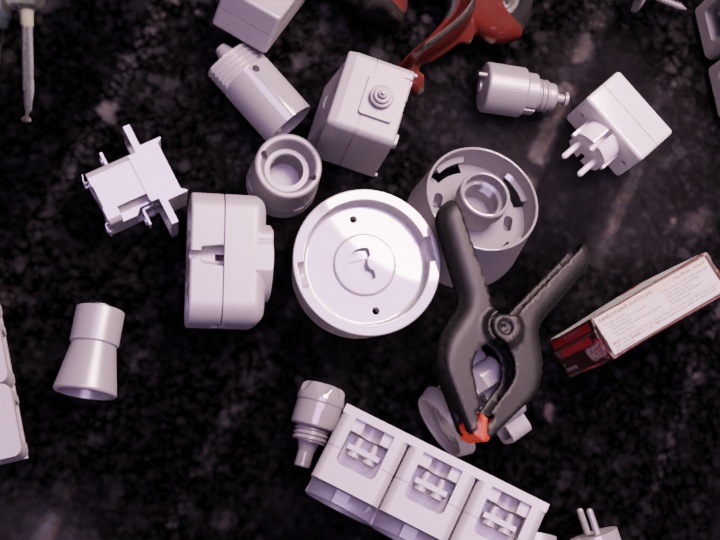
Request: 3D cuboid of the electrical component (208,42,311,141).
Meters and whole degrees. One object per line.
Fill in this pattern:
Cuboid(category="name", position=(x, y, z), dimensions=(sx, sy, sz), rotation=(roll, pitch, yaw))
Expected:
Cuboid(category="electrical component", position=(-0.081, -0.140, 0.824), dimensions=(0.043, 0.043, 0.081), rotation=(-41, 88, -16))

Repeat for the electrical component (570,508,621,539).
Cuboid(category="electrical component", position=(0.176, 0.211, 0.780), dimensions=(0.044, 0.077, 0.079), rotation=(-16, 81, -13))

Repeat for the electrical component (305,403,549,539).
Cuboid(category="electrical component", position=(0.043, 0.160, 0.747), dimensions=(0.150, 0.089, 0.061), rotation=(26, 75, 6))

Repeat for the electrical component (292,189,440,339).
Cuboid(category="electrical component", position=(0.000, 0.000, 0.800), dimensions=(0.108, 0.060, 0.108), rotation=(2, 78, -10))

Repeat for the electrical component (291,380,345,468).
Cuboid(category="electrical component", position=(-0.034, 0.113, 0.783), dimensions=(0.035, 0.035, 0.061), rotation=(17, 78, -7))

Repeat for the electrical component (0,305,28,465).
Cuboid(category="electrical component", position=(-0.287, 0.064, 0.732), dimensions=(0.089, 0.061, 0.150), rotation=(-11, 80, -14))

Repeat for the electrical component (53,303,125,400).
Cuboid(category="electrical component", position=(-0.190, 0.056, 0.764), dimensions=(0.044, 0.044, 0.065), rotation=(9, 72, -9))

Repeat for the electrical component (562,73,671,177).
Cuboid(category="electrical component", position=(0.196, -0.106, 0.867), dimensions=(0.077, 0.047, 0.065), rotation=(-40, 88, -16))

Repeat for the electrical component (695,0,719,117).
Cuboid(category="electrical component", position=(0.390, -0.191, 0.916), dimensions=(0.186, 0.060, 0.105), rotation=(-7, 80, -12))

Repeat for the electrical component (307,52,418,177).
Cuboid(category="electrical component", position=(0.000, -0.119, 0.807), dimensions=(0.061, 0.096, 0.061), rotation=(18, 75, -6))

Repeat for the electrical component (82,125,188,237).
Cuboid(category="electrical component", position=(-0.166, -0.060, 0.792), dimensions=(0.064, 0.042, 0.081), rotation=(-27, 84, -13))

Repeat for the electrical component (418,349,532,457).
Cuboid(category="electrical component", position=(0.081, 0.101, 0.796), dimensions=(0.057, 0.058, 0.078), rotation=(-31, 85, -18))

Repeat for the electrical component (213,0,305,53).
Cuboid(category="electrical component", position=(-0.065, -0.223, 0.814), dimensions=(0.047, 0.075, 0.083), rotation=(30, 48, -3))

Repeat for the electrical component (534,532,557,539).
Cuboid(category="electrical component", position=(0.126, 0.217, 0.789), dimensions=(0.040, 0.040, 0.046), rotation=(11, 71, -8))

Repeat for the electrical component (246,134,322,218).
Cuboid(category="electrical component", position=(-0.057, -0.072, 0.812), dimensions=(0.055, 0.047, 0.055), rotation=(2, 78, -10))

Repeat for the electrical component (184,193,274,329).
Cuboid(category="electrical component", position=(-0.096, -0.006, 0.785), dimensions=(0.059, 0.054, 0.095), rotation=(2, 80, -12))

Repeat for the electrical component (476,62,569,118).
Cuboid(category="electrical component", position=(0.129, -0.143, 0.866), dimensions=(0.078, 0.040, 0.040), rotation=(7, 77, -9))

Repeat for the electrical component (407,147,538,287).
Cuboid(category="electrical component", position=(0.087, -0.043, 0.837), dimensions=(0.099, 0.064, 0.099), rotation=(6, 64, -12))
